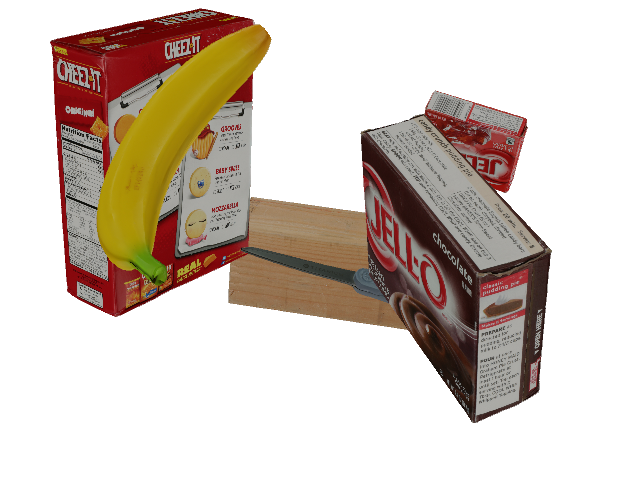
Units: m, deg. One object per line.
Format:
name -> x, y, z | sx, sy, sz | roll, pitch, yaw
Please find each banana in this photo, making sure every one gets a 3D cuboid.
banana -> -0.087, -0.053, 0.633 | 0.070, 0.197, 0.037 | 6, -34, 19

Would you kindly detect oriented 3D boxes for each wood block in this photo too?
wood block -> 0.017, 0.023, 1.092 | 0.206, 0.091, 0.090 | 8, 22, 7

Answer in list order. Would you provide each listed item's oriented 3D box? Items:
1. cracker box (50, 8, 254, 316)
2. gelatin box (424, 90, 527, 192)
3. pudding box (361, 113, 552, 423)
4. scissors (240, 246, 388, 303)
cracker box -> -0.132, -0.068, 0.868 | 0.072, 0.214, 0.163 | 19, 29, 33
gelatin box -> 0.134, -0.087, 0.953 | 0.089, 0.030, 0.073 | 19, -37, 12
pudding box -> 0.057, 0.010, 0.480 | 0.039, 0.090, 0.114 | -21, 43, -15
scissors -> 0.050, 0.023, 0.787 | 0.202, 0.016, 0.096 | 26, 43, 19
